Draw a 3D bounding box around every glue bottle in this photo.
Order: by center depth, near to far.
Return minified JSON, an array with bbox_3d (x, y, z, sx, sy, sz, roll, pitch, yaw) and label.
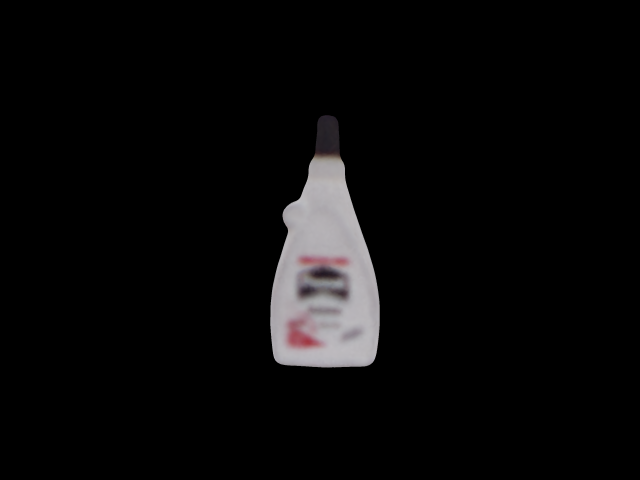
[{"bbox_3d":[0.004,0.001,0.400,0.078,0.173,0.037,0,9,0],"label":"glue bottle"}]
